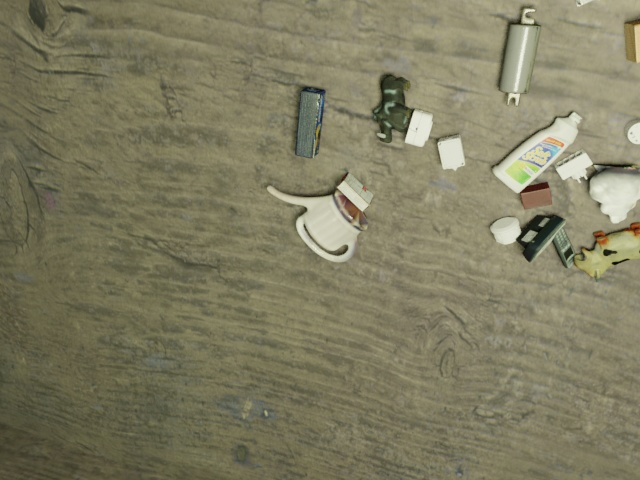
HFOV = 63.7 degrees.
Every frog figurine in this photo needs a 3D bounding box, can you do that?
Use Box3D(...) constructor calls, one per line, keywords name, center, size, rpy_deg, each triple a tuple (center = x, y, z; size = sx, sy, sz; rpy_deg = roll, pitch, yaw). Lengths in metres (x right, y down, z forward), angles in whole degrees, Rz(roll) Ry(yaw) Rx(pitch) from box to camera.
Box3D(name="frog figurine", center=(0.788, -0.119, 1.369), size=(0.137, 0.124, 0.158), rpy_deg=(-2, 101, -4))

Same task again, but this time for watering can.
Box3D(name="watering can", center=(0.005, -0.081, 1.617), size=(0.221, 0.106, 0.345), rpy_deg=(-35, 101, 28))
